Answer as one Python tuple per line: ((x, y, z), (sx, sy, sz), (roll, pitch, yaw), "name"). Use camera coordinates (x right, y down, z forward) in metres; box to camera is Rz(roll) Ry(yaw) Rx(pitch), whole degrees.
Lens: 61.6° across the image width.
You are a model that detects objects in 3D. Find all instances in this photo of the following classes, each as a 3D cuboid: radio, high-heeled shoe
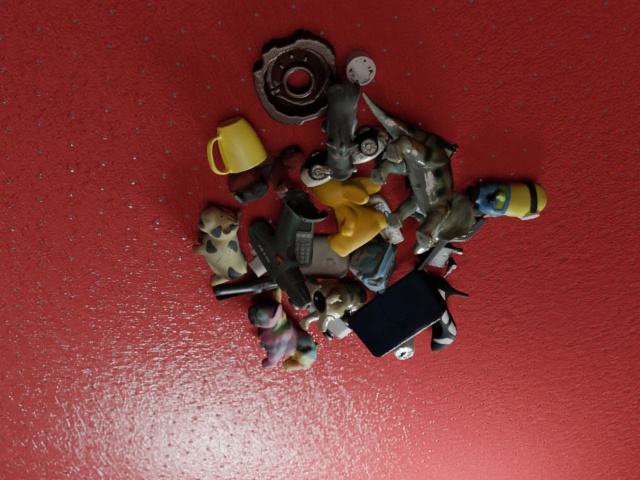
((0.194, 0.183, 1.339), (0.229, 0.073, 0.131), (-39, 82, 23), "radio")
((0.291, 0.199, 1.414), (0.145, 0.086, 0.248), (13, 122, -6), "high-heeled shoe")

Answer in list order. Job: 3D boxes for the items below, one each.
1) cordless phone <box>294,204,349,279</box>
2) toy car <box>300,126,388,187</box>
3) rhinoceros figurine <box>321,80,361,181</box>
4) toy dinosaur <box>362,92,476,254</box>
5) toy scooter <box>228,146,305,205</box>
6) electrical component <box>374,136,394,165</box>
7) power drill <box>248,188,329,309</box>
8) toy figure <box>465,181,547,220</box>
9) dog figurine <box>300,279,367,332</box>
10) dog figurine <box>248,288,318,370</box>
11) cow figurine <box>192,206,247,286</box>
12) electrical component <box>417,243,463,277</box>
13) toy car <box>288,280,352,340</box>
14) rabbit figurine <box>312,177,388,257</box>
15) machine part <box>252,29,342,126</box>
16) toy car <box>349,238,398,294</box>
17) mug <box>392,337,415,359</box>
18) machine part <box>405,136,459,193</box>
((-0.002, -0.003, 1.243), (0.147, 0.089, 0.184), (2, 116, -5), "cordless phone")
((0.050, -0.175, 1.119), (0.202, 0.074, 0.056), (-24, 121, 14), "toy car")
((0.043, -0.206, 1.011), (0.073, 0.112, 0.190), (-2, 122, -7), "rhinoceros figurine")
((0.210, -0.131, 1.089), (0.131, 0.192, 0.404), (12, 128, 45), "toy dinosaur")
((-0.113, -0.121, 1.110), (0.184, 0.135, 0.075), (-24, 126, 15), "toy scooter")
((0.149, -0.179, 1.142), (0.063, 0.021, 0.094), (-13, 135, -34), "electrical component")
((-0.057, 0.008, 1.163), (0.086, 0.232, 0.207), (-17, 143, -39), "power drill")
((0.419, -0.094, 1.204), (0.180, 0.082, 0.089), (9, 127, -8), "toy figure")
((0.055, 0.134, 1.273), (0.190, 0.172, 0.121), (-11, 93, -32), "dog figurine")
((-0.092, 0.226, 1.388), (0.192, 0.108, 0.219), (4, 123, -6), "dog figurine")
((-0.221, 0.008, 1.229), (0.127, 0.085, 0.194), (-11, 124, 12), "cow figurine")
((0.293, 0.045, 1.317), (0.102, 0.045, 0.078), (17, 125, -16), "electrical component")
((0.006, 0.182, 1.393), (0.089, 0.053, 0.202), (-40, 116, 11), "toy car")
((0.056, -0.072, 1.166), (0.173, 0.122, 0.162), (51, 133, -5), "rabbit figurine")
((-0.041, -0.307, 1.027), (0.179, 0.056, 0.179), (-2, 128, -3), "machine part")
((0.122, 0.057, 1.280), (0.103, 0.109, 0.161), (23, 164, 16), "toy car")
((0.212, 0.254, 1.428), (0.081, 0.107, 0.109), (-21, 127, 9), "mug")
((0.234, -0.160, 1.168), (0.084, 0.039, 0.138), (17, 122, -26), "machine part")
